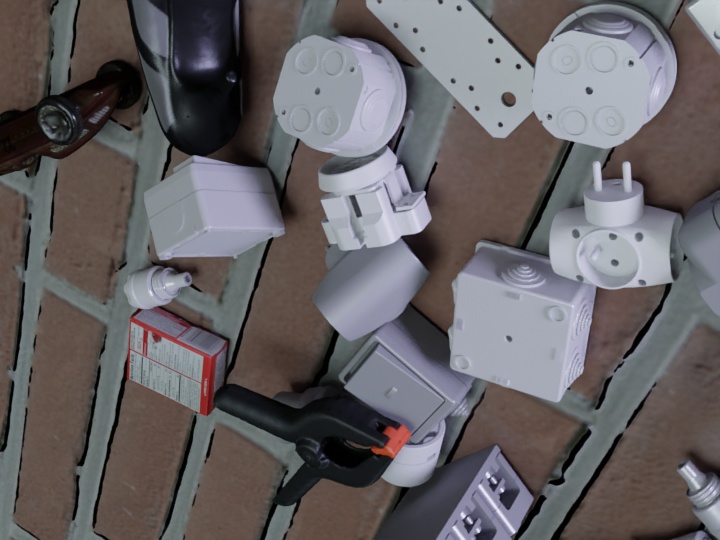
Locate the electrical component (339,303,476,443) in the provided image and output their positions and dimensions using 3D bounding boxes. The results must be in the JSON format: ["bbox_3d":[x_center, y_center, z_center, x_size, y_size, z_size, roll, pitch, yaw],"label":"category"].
[{"bbox_3d":[0.041,0.083,0.813,0.096,0.061,0.061,40,130,3],"label":"electrical component"}]

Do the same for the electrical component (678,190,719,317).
[{"bbox_3d":[0.240,-0.004,0.649,0.095,0.053,0.059,50,130,-5],"label":"electrical component"}]

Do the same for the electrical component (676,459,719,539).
[{"bbox_3d":[0.247,0.159,0.755,0.061,0.035,0.035,48,130,0],"label":"electrical component"}]

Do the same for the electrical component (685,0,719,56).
[{"bbox_3d":[0.212,-0.140,0.570,0.047,0.077,0.066,51,130,-4],"label":"electrical component"}]

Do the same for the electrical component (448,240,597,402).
[{"bbox_3d":[0.112,0.037,0.751,0.100,0.048,0.099,16,125,22],"label":"electrical component"}]

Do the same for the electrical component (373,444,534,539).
[{"bbox_3d":[0.062,0.212,0.818,0.089,0.150,0.061,-31,98,39],"label":"electrical component"}]

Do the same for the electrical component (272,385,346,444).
[{"bbox_3d":[-0.042,0.120,0.894,0.055,0.045,0.045,-12,111,34],"label":"electrical component"}]

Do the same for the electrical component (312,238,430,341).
[{"bbox_3d":[0.000,0.000,0.789,0.077,0.044,0.079,-41,49,4],"label":"electrical component"}]

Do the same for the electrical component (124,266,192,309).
[{"bbox_3d":[-0.169,0.013,0.911,0.061,0.035,0.035,-12,110,32],"label":"electrical component"}]

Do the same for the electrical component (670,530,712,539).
[{"bbox_3d":[0.232,0.217,0.795,0.065,0.044,0.044,-31,99,34],"label":"electrical component"}]

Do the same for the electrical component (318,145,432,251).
[{"bbox_3d":[0.005,-0.053,0.756,0.078,0.058,0.057,-6,117,32],"label":"electrical component"}]

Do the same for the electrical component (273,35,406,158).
[{"bbox_3d":[-0.014,-0.117,0.719,0.080,0.051,0.080,1,92,34],"label":"electrical component"}]

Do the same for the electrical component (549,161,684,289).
[{"bbox_3d":[0.162,-0.032,0.684,0.077,0.044,0.079,4,119,28],"label":"electrical component"}]

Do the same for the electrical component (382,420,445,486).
[{"bbox_3d":[0.037,0.138,0.853,0.055,0.055,0.047,20,129,19],"label":"electrical component"}]

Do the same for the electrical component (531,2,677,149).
[{"bbox_3d":[0.144,-0.115,0.641,0.080,0.051,0.080,14,124,23],"label":"electrical component"}]

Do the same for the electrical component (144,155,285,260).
[{"bbox_3d":[-0.105,-0.047,0.810,0.062,0.096,0.061,-25,75,38],"label":"electrical component"}]
